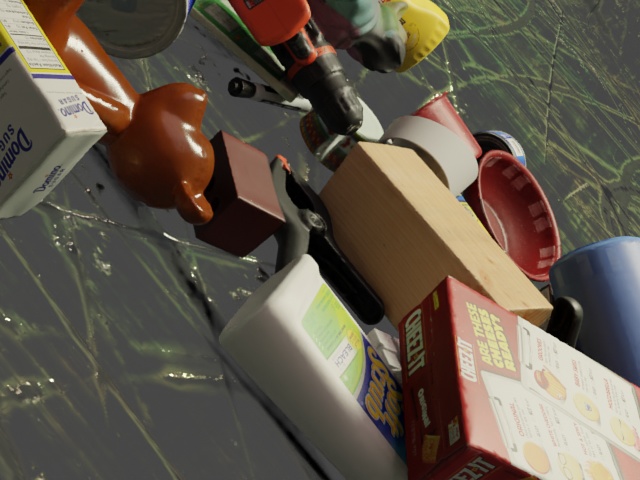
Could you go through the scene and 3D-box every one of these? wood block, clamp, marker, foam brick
[{"bbox_3d":[0.092,0.017,0.932,0.090,0.091,0.206,2,42,-50],"label":"wood block"},{"bbox_3d":[0.195,0.136,0.938,0.209,0.165,0.036,34,16,-48],"label":"clamp"},{"bbox_3d":[-0.049,-0.142,1.047,0.120,0.020,0.020,4,52,-56],"label":"marker"},{"bbox_3d":[-0.069,-0.035,0.840,0.051,0.053,0.078,26,34,-40],"label":"foam brick"},{"bbox_3d":[-0.006,0.001,0.906,0.120,0.039,0.171,32,31,-41],"label":"clamp"}]

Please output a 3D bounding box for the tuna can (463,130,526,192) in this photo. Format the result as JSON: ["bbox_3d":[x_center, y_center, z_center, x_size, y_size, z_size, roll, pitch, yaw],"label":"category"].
[{"bbox_3d":[0.205,-0.091,1.300,0.086,0.086,0.033,57,29,13],"label":"tuna can"}]

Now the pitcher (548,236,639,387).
[{"bbox_3d":[0.306,0.126,1.079,0.149,0.145,0.243,13,57,-55],"label":"pitcher"}]

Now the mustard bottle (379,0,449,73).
[{"bbox_3d":[0.068,-0.302,1.349,0.191,0.096,0.058,37,31,-26],"label":"mustard bottle"}]

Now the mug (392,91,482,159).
[{"bbox_3d":[0.127,-0.107,1.214,0.081,0.093,0.117,55,-9,-1],"label":"mug"}]

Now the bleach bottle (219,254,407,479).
[{"bbox_3d":[0.038,0.134,0.778,0.251,0.068,0.102,49,28,-6],"label":"bleach bottle"}]

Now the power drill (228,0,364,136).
[{"bbox_3d":[-0.028,-0.187,0.963,0.184,0.057,0.187,57,4,12],"label":"power drill"}]

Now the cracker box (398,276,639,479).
[{"bbox_3d":[0.160,0.144,0.780,0.213,0.072,0.164,29,34,-21],"label":"cracker box"}]

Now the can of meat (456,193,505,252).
[{"bbox_3d":[0.135,-0.003,1.111,0.101,0.058,0.084,0,53,-58],"label":"can of meat"}]

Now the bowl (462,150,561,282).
[{"bbox_3d":[0.209,-0.020,1.223,0.161,0.055,0.162,27,50,-38],"label":"bowl"}]

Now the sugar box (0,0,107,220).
[{"bbox_3d":[-0.214,-0.108,0.664,0.176,0.093,0.048,55,28,9],"label":"sugar box"}]

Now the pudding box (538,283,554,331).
[{"bbox_3d":[0.271,0.117,1.171,0.090,0.039,0.113,35,38,-30],"label":"pudding box"}]

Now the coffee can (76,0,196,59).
[{"bbox_3d":[-0.150,-0.228,0.908,0.102,0.103,0.140,41,28,-19],"label":"coffee can"}]
